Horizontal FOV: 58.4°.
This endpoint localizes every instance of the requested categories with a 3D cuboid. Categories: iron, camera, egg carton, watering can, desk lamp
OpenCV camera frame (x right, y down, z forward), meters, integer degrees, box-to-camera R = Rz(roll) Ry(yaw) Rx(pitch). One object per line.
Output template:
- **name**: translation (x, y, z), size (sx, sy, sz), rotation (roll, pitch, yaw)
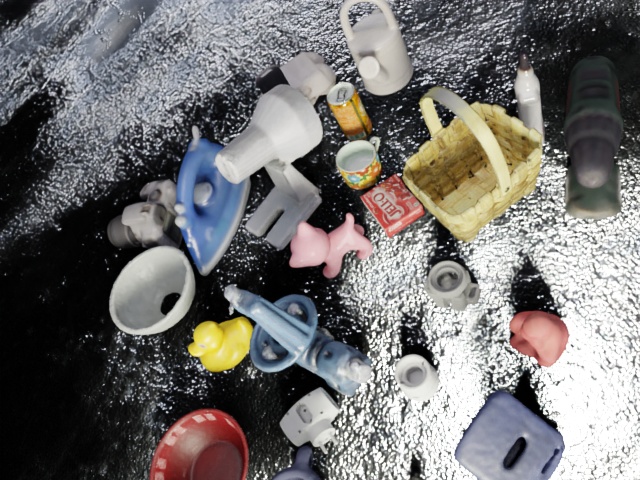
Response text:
- **iron**: translation (-0.219, -0.079, 1.056), size (0.118, 0.142, 0.258), rotation (-6, 59, 22)
- **camera**: translation (-0.344, -0.042, 1.117), size (0.136, 0.101, 0.143), rotation (-8, 58, 21)
- **egg carton**: translation (-0.043, -0.313, 1.164), size (0.150, 0.070, 0.107), rotation (-35, 52, 2)
- **watering can**: translation (0.102, -0.364, 1.049), size (0.101, 0.195, 0.172), rotation (-25, 53, 9)
- **desk lamp**: translation (-0.075, -0.125, 0.972), size (0.117, 0.214, 0.203), rotation (28, 75, 35)

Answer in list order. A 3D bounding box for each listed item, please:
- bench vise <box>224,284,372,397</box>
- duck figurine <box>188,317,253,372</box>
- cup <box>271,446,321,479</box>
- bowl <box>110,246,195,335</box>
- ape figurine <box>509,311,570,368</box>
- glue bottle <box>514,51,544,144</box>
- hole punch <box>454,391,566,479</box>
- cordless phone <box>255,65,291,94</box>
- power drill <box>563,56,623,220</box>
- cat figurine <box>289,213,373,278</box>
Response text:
- **bench vise**: translation (-0.027, 0.125, 0.792), size (0.206, 0.220, 0.121), rotation (1, 61, 26)
- **duck figurine**: translation (-0.163, 0.157, 0.920), size (0.104, 0.086, 0.077), rotation (-39, 52, -1)
- **cup**: translation (-0.016, 0.333, 0.738), size (0.091, 0.095, 0.118), rotation (-3, 60, 23)
- **bowl**: translation (-0.284, 0.099, 1.019), size (0.167, 0.075, 0.167), rotation (-12, 57, 18)
- **ape figurine**: translation (0.280, 0.120, 0.734), size (0.076, 0.092, 0.077), rotation (-20, 54, 13)
- **glue bottle**: translation (0.318, -0.219, 0.874), size (0.037, 0.174, 0.078), rotation (-9, 57, 20)
- **hole punch**: translation (0.227, 0.248, 0.680), size (0.100, 0.091, 0.109), rotation (31, 77, 36)
- **cordless phone**: translation (-0.095, -0.232, 1.065), size (0.147, 0.186, 0.094), rotation (-38, 52, -1)
- **power drill**: translation (0.366, -0.119, 0.768), size (0.075, 0.209, 0.230), rotation (-1, 60, 25)
- **cat figurine**: translation (0.008, 0.003, 0.915), size (0.128, 0.118, 0.067), rotation (-33, 52, 3)
